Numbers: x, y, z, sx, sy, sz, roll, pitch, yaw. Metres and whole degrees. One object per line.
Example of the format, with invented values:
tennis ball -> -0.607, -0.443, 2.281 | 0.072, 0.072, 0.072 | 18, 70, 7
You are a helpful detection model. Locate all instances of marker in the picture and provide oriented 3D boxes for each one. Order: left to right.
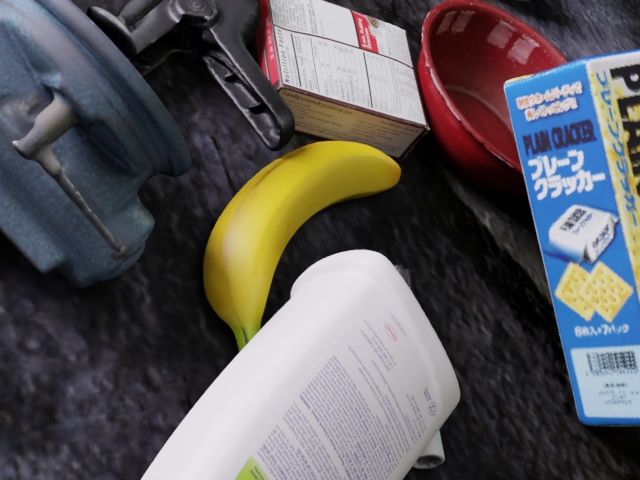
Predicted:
marker -> 0.050, 0.065, 0.583 | 0.020, 0.020, 0.121 | 15, 50, -28

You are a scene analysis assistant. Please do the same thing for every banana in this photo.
banana -> -0.013, -0.012, 0.589 | 0.197, 0.037, 0.069 | -51, 124, -45

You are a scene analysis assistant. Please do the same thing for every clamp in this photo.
clamp -> -0.083, -0.119, 0.613 | 0.120, 0.039, 0.171 | 7, 46, -22

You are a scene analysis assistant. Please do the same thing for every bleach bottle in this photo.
bleach bottle -> -0.032, 0.106, 0.450 | 0.250, 0.068, 0.102 | -41, 104, -46

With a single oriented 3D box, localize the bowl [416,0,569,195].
bowl -> 0.121, -0.087, 0.732 | 0.162, 0.055, 0.162 | 20, 48, -24

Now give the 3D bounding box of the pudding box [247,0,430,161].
pudding box -> 0.009, -0.106, 0.675 | 0.113, 0.039, 0.090 | 11, 53, -28
